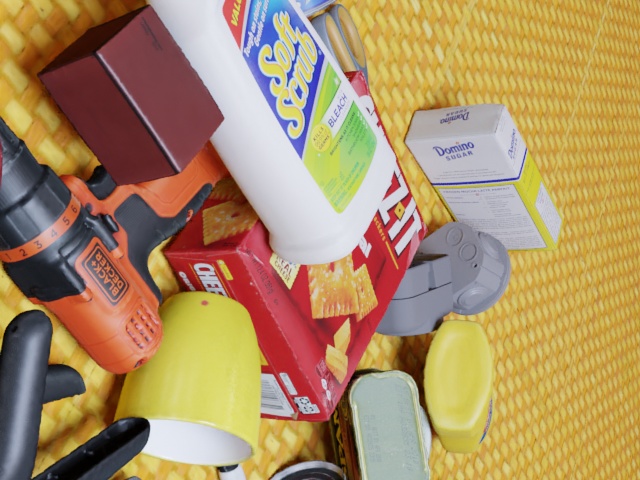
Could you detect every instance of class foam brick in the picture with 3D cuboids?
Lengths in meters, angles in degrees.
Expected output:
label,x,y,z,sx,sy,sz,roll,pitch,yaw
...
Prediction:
label,x,y,z,sx,sy,sz,roll,pitch,yaw
foam brick,-0.099,-0.076,0.573,0.078,0.051,0.053,57,45,-24

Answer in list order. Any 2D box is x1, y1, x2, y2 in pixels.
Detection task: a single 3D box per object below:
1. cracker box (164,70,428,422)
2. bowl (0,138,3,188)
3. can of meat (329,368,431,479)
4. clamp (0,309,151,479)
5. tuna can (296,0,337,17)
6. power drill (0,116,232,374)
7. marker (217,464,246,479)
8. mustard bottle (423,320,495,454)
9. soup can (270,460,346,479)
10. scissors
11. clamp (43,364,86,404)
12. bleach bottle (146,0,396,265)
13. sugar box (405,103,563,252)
label,x,y,z,sx,sy,sz,roll,pitch,yaw
cracker box,-0.005,0.001,0.785,0.213,0.072,0.164,-58,135,-40
bowl,-0.222,-0.039,0.473,0.161,0.055,0.162,2,88,-56
can of meat,0.044,0.147,0.801,0.084,0.057,0.102,141,-59,-77
clamp,-0.155,0.122,0.529,0.120,0.039,0.171,61,43,-33
tuna can,-0.025,-0.178,0.746,0.086,0.086,0.034,-49,127,-45
power drill,-0.122,-0.044,0.627,0.187,0.057,0.184,-58,132,-37
marker,-0.055,0.186,0.752,0.020,0.020,0.121,-41,122,-49
mustard bottle,0.128,0.142,0.964,0.191,0.058,0.096,66,28,-68
soup can,0.001,0.225,0.793,0.068,0.069,0.102,-48,128,-46
scissors,0.042,-0.110,0.881,0.096,0.016,0.201,-83,149,-47
clamp,-0.206,0.104,0.512,0.209,0.036,0.164,45,53,-50
bleach bottle,-0.046,-0.104,0.613,0.250,0.068,0.102,54,51,-35
sugar box,0.159,-0.056,1.015,0.176,0.093,0.048,55,46,-41
